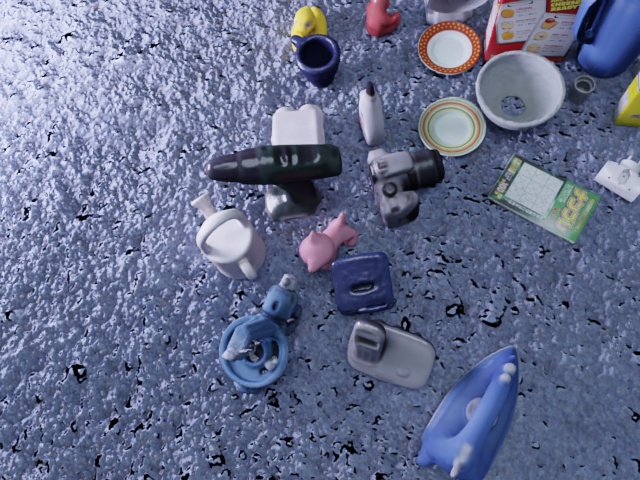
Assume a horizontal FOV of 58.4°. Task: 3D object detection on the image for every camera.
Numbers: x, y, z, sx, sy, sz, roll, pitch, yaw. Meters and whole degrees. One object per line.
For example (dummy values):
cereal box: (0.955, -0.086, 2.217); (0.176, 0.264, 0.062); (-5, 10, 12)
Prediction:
camera: (0.165, -0.114, 1.069); (0.137, 0.101, 0.143); (-15, 71, 1)

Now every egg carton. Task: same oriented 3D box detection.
egg carton: (-0.043, -0.197, 1.132); (0.107, 0.069, 0.150); (-6, 72, 4)

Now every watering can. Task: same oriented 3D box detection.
watering can: (-0.169, -0.006, 1.017); (0.172, 0.194, 0.101); (31, 78, 14)

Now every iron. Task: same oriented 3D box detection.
iron: (0.260, 0.270, 0.913); (0.118, 0.141, 0.258); (30, 77, 14)

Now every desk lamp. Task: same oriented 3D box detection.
desk lamp: (0.260, -0.520, 1.131); (0.118, 0.214, 0.203); (-4, 72, 5)

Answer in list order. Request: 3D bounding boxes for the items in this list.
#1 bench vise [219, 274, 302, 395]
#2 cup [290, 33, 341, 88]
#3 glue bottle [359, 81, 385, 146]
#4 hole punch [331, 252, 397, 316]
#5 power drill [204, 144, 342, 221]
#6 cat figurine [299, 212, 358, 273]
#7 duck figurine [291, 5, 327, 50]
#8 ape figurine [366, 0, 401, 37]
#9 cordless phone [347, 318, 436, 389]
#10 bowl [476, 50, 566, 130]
bench vise: (-0.107, 0.146, 0.948); (0.121, 0.220, 0.207); (5, 73, 8)
cup: (-0.011, -0.362, 1.169); (0.117, 0.095, 0.092); (39, 80, 16)
glue bottle: (0.095, -0.248, 1.081); (0.037, 0.173, 0.078); (-18, 71, 0)
hole punch: (0.078, 0.080, 1.019); (0.108, 0.091, 0.101); (-10, 71, 2)
power drill: (-0.071, -0.106, 1.032); (0.229, 0.208, 0.075); (-11, 71, 2)
cat figurine: (0.010, 0.004, 1.036); (0.067, 0.118, 0.128); (37, 79, 16)
duck figurine: (-0.026, -0.456, 1.206); (0.077, 0.086, 0.105); (20, 75, 12)
ape figurine: (0.127, -0.477, 1.195); (0.076, 0.092, 0.077); (-40, 73, -8)
cordless phone: (0.116, 0.178, 0.934); (0.147, 0.185, 0.094); (15, 74, 10)
bowl: (0.382, -0.278, 1.114); (0.167, 0.075, 0.167); (-2, 72, 5)
